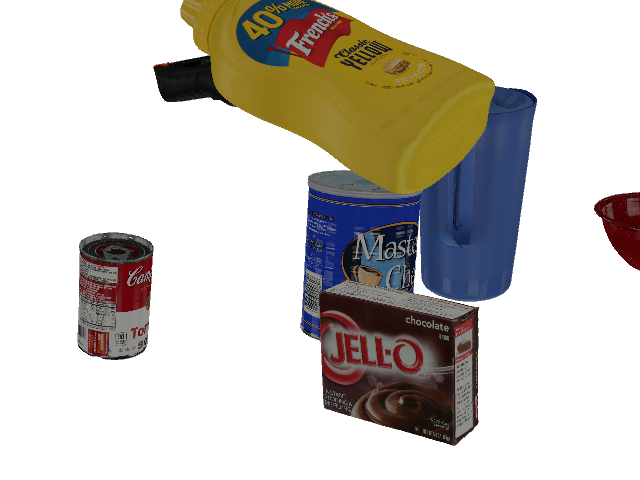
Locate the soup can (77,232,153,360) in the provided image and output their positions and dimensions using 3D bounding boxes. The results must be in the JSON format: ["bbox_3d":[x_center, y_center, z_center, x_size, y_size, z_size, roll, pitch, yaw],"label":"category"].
[{"bbox_3d":[-0.193,0.052,0.999,0.068,0.102,0.068,6,21,-2],"label":"soup can"}]

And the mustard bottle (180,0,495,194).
[{"bbox_3d":[-0.004,-0.098,0.608,0.192,0.058,0.096,30,47,25],"label":"mustard bottle"}]

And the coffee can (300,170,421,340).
[{"bbox_3d":[0.036,0.014,0.964,0.103,0.140,0.103,3,13,-1],"label":"coffee can"}]

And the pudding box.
[{"bbox_3d":[0.053,0.081,0.733,0.114,0.090,0.039,9,21,34],"label":"pudding box"}]

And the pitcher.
[{"bbox_3d":[0.171,-0.053,1.234,0.149,0.243,0.145,-9,24,-20],"label":"pitcher"}]

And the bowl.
[{"bbox_3d":[0.349,-0.002,1.044,0.162,0.055,0.162,0,17,0],"label":"bowl"}]

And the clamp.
[{"bbox_3d":[-0.069,-0.138,0.879,0.120,0.039,0.172,-18,20,-35],"label":"clamp"}]
